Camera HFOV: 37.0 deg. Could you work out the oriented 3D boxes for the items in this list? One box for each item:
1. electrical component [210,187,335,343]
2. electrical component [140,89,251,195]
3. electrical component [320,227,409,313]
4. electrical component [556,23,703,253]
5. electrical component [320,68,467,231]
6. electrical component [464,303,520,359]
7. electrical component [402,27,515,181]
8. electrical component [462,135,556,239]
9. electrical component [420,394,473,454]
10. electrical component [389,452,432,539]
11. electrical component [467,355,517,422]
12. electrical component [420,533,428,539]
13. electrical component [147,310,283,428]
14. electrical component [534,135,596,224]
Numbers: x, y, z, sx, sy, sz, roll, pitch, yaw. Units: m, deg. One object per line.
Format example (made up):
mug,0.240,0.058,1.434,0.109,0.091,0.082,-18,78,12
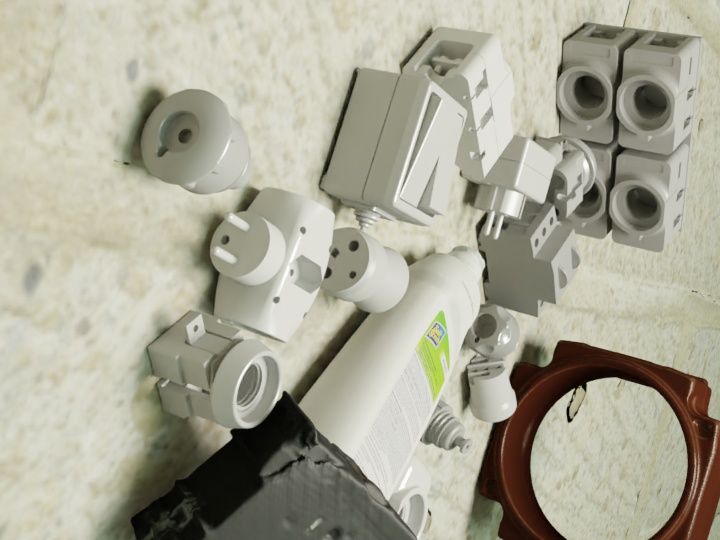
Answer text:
electrical component,-0.055,-0.008,0.583,0.079,0.043,0.077,35,74,-59
electrical component,-0.074,-0.057,0.529,0.048,0.048,0.062,-70,157,-7
electrical component,0.000,0.000,0.679,0.055,0.045,0.045,28,79,-60
electrical component,0.236,-0.116,0.962,0.060,0.105,0.186,-40,135,-45
electrical component,0.024,-0.068,0.670,0.062,0.061,0.096,23,84,-60
electrical component,0.113,0.054,0.897,0.062,0.043,0.043,33,74,-61
electrical component,0.071,-0.116,0.738,0.055,0.050,0.089,-53,144,-32
electrical component,0.111,-0.062,0.835,0.066,0.047,0.076,16,89,-60
electrical component,0.049,0.108,0.786,0.040,0.078,0.040,-32,140,-32
electrical component,0.009,0.171,0.760,0.095,0.059,0.053,-63,148,-20
electrical component,0.112,0.101,0.922,0.040,0.040,0.046,-46,135,-40
electrical component,0.032,0.232,0.843,0.066,0.048,0.055,-59,155,-24
electrical component,-0.075,0.055,0.567,0.048,0.055,0.066,-44,138,-42
electrical component,0.164,-0.079,0.907,0.057,0.058,0.078,-40,136,-40
